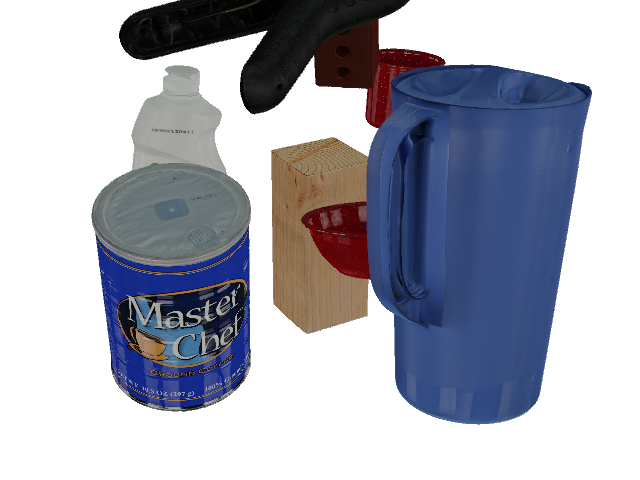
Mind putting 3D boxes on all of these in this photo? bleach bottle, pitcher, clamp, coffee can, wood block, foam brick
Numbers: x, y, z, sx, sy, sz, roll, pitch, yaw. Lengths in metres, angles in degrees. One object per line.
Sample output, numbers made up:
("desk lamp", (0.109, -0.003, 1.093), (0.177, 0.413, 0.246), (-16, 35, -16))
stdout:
("bleach bottle", (-0.117, -0.029, 0.951), (0.102, 0.251, 0.068), (1, 24, -9))
("pitcher", (0.103, 0.005, 0.749), (0.149, 0.243, 0.145), (2, 21, 1))
("clamp", (-0.006, -0.118, 0.542), (0.171, 0.039, 0.120), (-30, 45, -17))
("coffee can", (-0.099, 0.033, 0.734), (0.103, 0.140, 0.103), (1, 39, -1))
("wood block", (-0.001, -0.006, 1.276), (0.090, 0.206, 0.090), (-14, 30, -27))
("foam brick", (0.023, -0.179, 0.935), (0.053, 0.078, 0.051), (4, 44, 9))

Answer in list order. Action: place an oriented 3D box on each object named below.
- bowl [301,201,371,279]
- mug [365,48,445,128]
("bowl", (0.062, 0.002, 1.077), (0.162, 0.055, 0.162), (-2, 13, 0))
("mug", (0.104, -0.179, 1.269), (0.093, 0.081, 0.117), (21, 28, 34))
